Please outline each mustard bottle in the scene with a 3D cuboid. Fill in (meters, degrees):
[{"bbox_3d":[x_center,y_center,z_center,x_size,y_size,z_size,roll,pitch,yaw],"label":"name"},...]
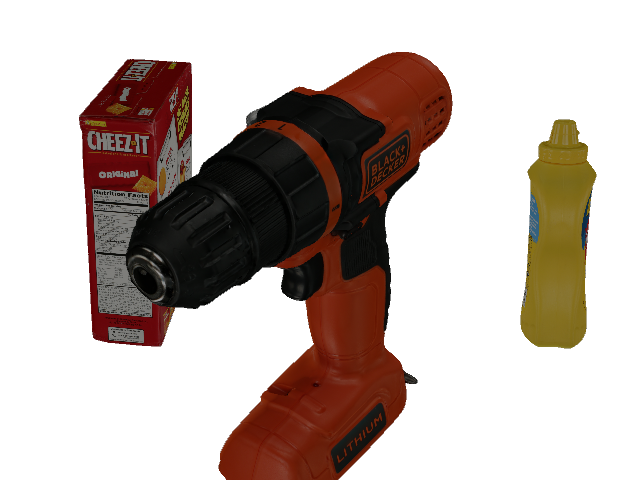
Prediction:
[{"bbox_3d":[0.207,-0.010,0.930,0.058,0.192,0.096,3,18,12],"label":"mustard bottle"}]

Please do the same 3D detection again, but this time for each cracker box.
[{"bbox_3d":[-0.162,-0.037,0.962,0.072,0.214,0.164,4,26,2],"label":"cracker box"}]

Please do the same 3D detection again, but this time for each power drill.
[{"bbox_3d":[-0.008,0.028,0.462,0.057,0.188,0.184,26,41,28],"label":"power drill"}]

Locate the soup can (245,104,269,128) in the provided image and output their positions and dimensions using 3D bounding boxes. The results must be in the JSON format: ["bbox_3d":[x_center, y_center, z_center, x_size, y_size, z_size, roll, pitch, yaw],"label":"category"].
[{"bbox_3d":[-0.015,-0.039,0.747,0.068,0.102,0.068,-3,24,1],"label":"soup can"}]
